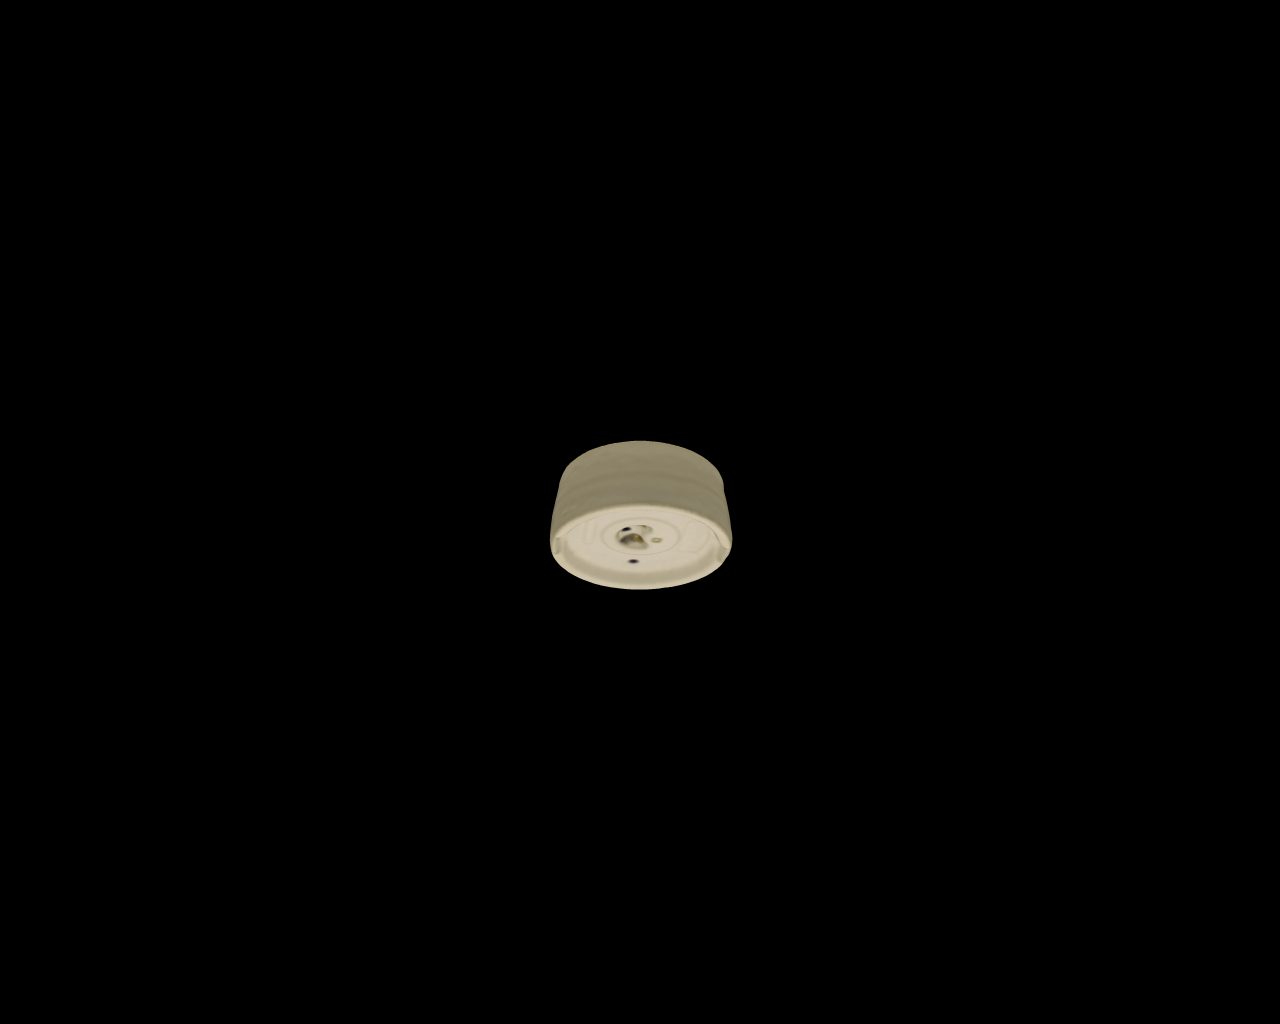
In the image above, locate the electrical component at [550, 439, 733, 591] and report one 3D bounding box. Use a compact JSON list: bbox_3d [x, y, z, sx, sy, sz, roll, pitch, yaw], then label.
[{"bbox_3d":[0.001,-0.003,0.650,0.108,0.060,0.108,0,-30,0],"label":"electrical component"}]
